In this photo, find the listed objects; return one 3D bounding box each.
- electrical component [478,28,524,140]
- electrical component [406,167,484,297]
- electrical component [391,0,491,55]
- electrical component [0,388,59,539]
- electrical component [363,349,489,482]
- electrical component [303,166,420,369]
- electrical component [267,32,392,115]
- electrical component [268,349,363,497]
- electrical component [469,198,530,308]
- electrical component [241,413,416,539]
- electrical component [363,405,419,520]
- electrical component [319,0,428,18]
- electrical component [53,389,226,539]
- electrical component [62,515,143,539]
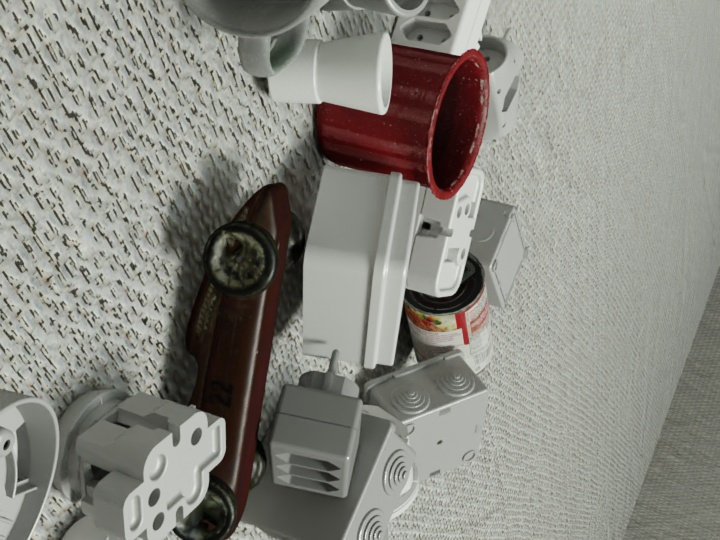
[{"bbox_3d":[0.107,-0.158,0.859,0.079,0.043,0.077,-63,155,-25],"label":"electrical component"},{"bbox_3d":[0.047,-0.034,0.782,0.054,0.059,0.095,-3,108,-66],"label":"electrical component"},{"bbox_3d":[0.062,-0.168,0.749,0.077,0.047,0.065,27,80,-67],"label":"electrical component"},{"bbox_3d":[-0.155,0.088,0.401,0.099,0.064,0.099,-46,144,-48],"label":"electrical component"},{"bbox_3d":[0.051,0.120,0.844,0.100,0.048,0.099,-17,134,-23],"label":"electrical component"},{"bbox_3d":[0.000,0.000,0.653,0.113,0.057,0.078,95,5,-54],"label":"electrical component"},{"bbox_3d":[-0.018,-0.107,0.583,0.044,0.065,0.044,3,90,-80],"label":"electrical component"},{"bbox_3d":[-0.022,0.085,0.640,0.065,0.047,0.076,94,8,-59],"label":"electrical component"},{"bbox_3d":[0.103,-0.013,0.919,0.061,0.061,0.096,-66,155,-19],"label":"electrical component"},{"bbox_3d":[-0.021,0.136,0.692,0.048,0.100,0.099,50,58,-48],"label":"electrical component"},{"bbox_3d":[0.000,0.139,0.765,0.080,0.080,0.051,-48,140,-46],"label":"electrical component"},{"bbox_3d":[0.002,-0.161,0.593,0.044,0.065,0.044,-13,107,-47],"label":"electrical component"},{"bbox_3d":[-0.110,0.089,0.512,0.078,0.057,0.058,-39,137,-53],"label":"electrical component"},{"bbox_3d":[-0.125,0.156,0.543,0.040,0.040,0.078,-53,149,-41],"label":"electrical component"}]
